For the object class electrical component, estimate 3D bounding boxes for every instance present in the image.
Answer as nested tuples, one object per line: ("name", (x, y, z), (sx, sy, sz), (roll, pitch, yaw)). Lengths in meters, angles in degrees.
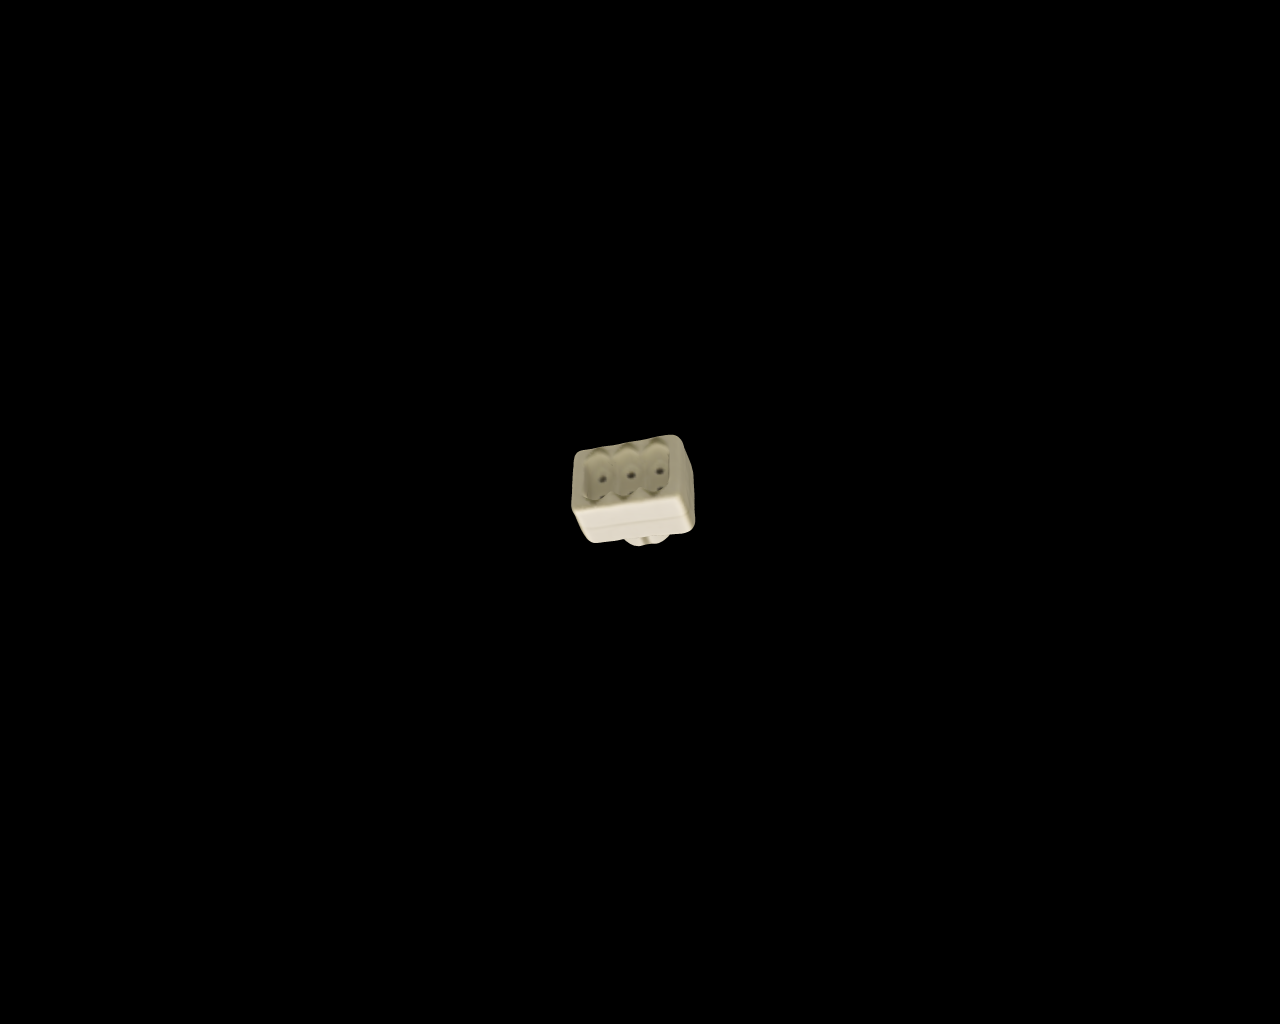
("electrical component", (0.001, -0.003, 0.650), (0.066, 0.047, 0.076), (-8, -35, 11))
